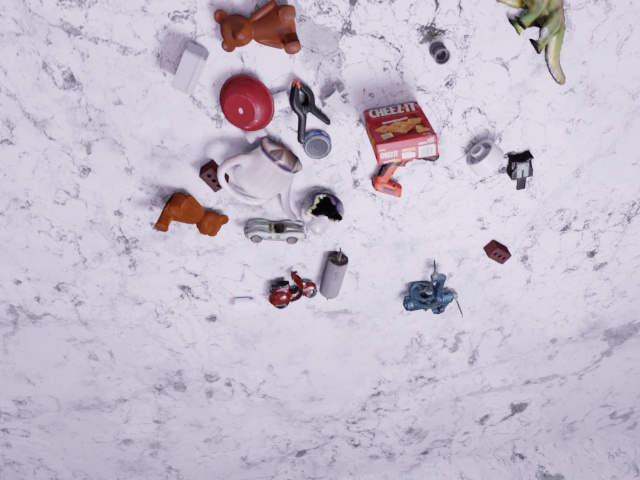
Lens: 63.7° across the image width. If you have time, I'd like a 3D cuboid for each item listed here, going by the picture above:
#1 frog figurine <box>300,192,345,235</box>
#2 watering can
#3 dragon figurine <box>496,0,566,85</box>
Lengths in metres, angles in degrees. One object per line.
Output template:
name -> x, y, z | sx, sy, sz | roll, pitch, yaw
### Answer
frog figurine -> 0.005, -0.084, 1.664 | 0.137, 0.124, 0.157 | -9, 167, -10
watering can -> -0.140, -0.178, 1.557 | 0.221, 0.106, 0.344 | -41, 136, 24
dragon figurine -> 0.598, -0.604, 1.293 | 0.240, 0.125, 0.405 | -44, 123, 16
